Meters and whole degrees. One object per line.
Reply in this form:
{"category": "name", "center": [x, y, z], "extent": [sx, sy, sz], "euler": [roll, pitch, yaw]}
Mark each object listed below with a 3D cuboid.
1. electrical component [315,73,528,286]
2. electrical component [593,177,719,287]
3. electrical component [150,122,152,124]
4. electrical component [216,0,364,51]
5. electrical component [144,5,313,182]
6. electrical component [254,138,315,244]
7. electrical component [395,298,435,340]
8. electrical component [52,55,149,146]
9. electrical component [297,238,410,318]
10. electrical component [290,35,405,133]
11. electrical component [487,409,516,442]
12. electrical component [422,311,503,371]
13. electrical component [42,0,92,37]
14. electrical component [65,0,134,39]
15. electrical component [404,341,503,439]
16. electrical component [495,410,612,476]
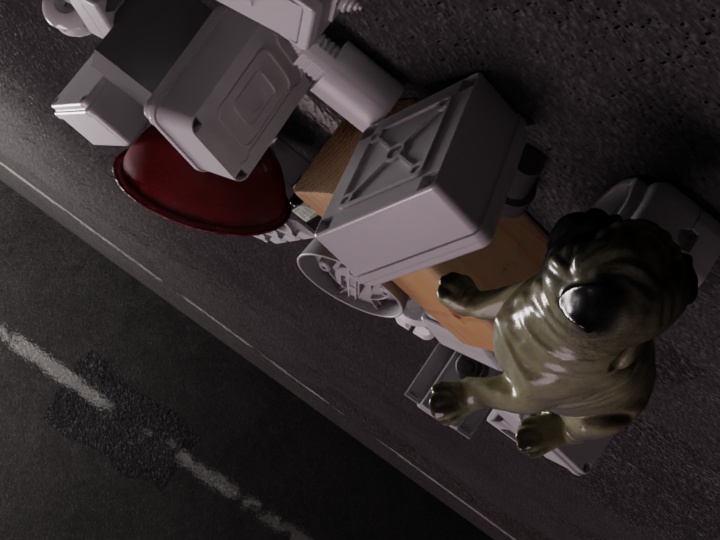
{"category": "electrical component", "center": [0.039, -0.056, 0.678], "extent": [0.109, 0.108, 0.056], "euler": [-20, 125, 43]}
{"category": "electrical component", "center": [0.174, -0.018, 0.673], "extent": [0.059, 0.053, 0.095], "euler": [37, 167, -8]}
{"category": "electrical component", "center": [-0.178, -0.143, 1.051], "extent": [0.052, 0.073, 0.138], "euler": [41, 166, -26]}
{"category": "electrical component", "center": [-0.043, -0.174, 0.634], "extent": [0.096, 0.061, 0.061], "euler": [35, 167, 0]}
{"category": "electrical component", "center": [-0.097, -0.133, 0.801], "extent": [0.057, 0.113, 0.078], "euler": [21, 161, 37]}
{"category": "electrical component", "center": [-0.089, -0.074, 1.102], "extent": [0.089, 0.061, 0.150], "euler": [38, 167, -16]}
{"category": "electrical component", "center": [0.066, 0.036, 1.126], "extent": [0.078, 0.058, 0.057], "euler": [31, 169, 15]}
{"category": "electrical component", "center": [-0.211, -0.168, 0.964], "extent": [0.056, 0.108, 0.109], "euler": [42, 165, -28]}
{"category": "electrical component", "center": [0.000, 0.000, 0.908], "extent": [0.099, 0.064, 0.099], "euler": [22, 147, 15]}
{"category": "electrical component", "center": [-0.014, -0.135, 0.741], "extent": [0.081, 0.043, 0.043], "euler": [37, 167, -11]}
{"category": "electrical component", "center": [0.177, 0.130, 1.114], "extent": [0.056, 0.089, 0.050], "euler": [36, 167, -7]}
{"category": "electrical component", "center": [0.116, 0.048, 1.033], "extent": [0.096, 0.061, 0.061], "euler": [24, 163, 40]}
{"category": "electrical component", "center": [-0.263, -0.236, 0.997], "extent": [0.048, 0.048, 0.062], "euler": [33, 174, 7]}
{"category": "electrical component", "center": [-0.223, -0.233, 0.897], "extent": [0.077, 0.047, 0.065], "euler": [29, 166, 19]}
{"category": "electrical component", "center": [0.110, 0.100, 1.100], "extent": [0.079, 0.121, 0.063], "euler": [34, 170, 1]}
{"category": "electrical component", "center": [0.189, 0.112, 0.979], "extent": [0.109, 0.108, 0.056], "euler": [43, 167, -32]}
